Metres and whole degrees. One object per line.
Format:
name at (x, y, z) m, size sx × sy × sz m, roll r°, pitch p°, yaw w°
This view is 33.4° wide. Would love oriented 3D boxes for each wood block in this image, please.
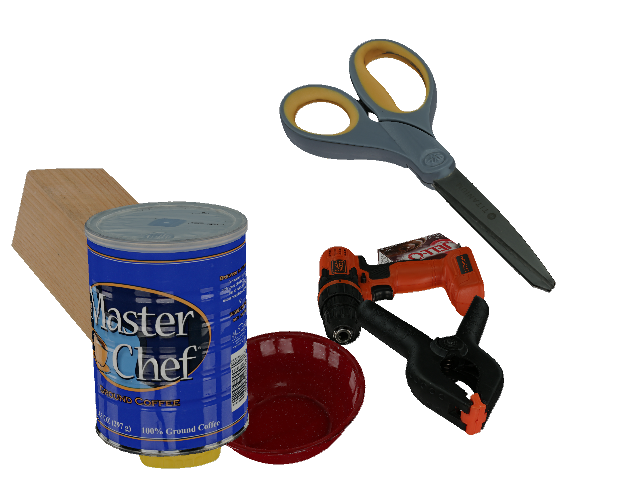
wood block at (-0.202, 0.019, 1.015) m, size 0.090 × 0.091 × 0.206 m, roll -5°, pitch 34°, yaw -43°

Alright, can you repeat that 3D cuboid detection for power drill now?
power drill at (0.090, 0.059, 1.226) m, size 0.187 × 0.057 × 0.184 m, roll -1°, pitch 28°, yaw -1°

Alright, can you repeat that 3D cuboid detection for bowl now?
bowl at (-0.035, 0.160, 1.021) m, size 0.162 × 0.055 × 0.162 m, roll -4°, pitch 37°, yaw 3°

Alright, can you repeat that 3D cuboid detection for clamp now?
clamp at (0.113, 0.095, 0.893) m, size 0.120 × 0.039 × 0.171 m, roll -12°, pitch 35°, yaw -16°

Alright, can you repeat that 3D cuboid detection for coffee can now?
coffee can at (-0.098, 0.054, 0.694) m, size 0.103 × 0.140 × 0.103 m, roll 0°, pitch 15°, yaw 0°

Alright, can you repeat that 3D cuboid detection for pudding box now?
pudding box at (0.155, 0.031, 1.590) m, size 0.113 × 0.039 × 0.090 m, roll -17°, pitch 25°, yaw -20°

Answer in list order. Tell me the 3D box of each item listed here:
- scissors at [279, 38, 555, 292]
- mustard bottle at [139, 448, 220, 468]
scissors at (0.038, -0.036, 0.542) m, size 0.096 × 0.202 × 0.016 m, roll -17°, pitch -43°, yaw 0°
mustard bottle at (-0.160, 0.167, 1.235) m, size 0.096 × 0.192 × 0.058 m, roll 0°, pitch 17°, yaw -16°
